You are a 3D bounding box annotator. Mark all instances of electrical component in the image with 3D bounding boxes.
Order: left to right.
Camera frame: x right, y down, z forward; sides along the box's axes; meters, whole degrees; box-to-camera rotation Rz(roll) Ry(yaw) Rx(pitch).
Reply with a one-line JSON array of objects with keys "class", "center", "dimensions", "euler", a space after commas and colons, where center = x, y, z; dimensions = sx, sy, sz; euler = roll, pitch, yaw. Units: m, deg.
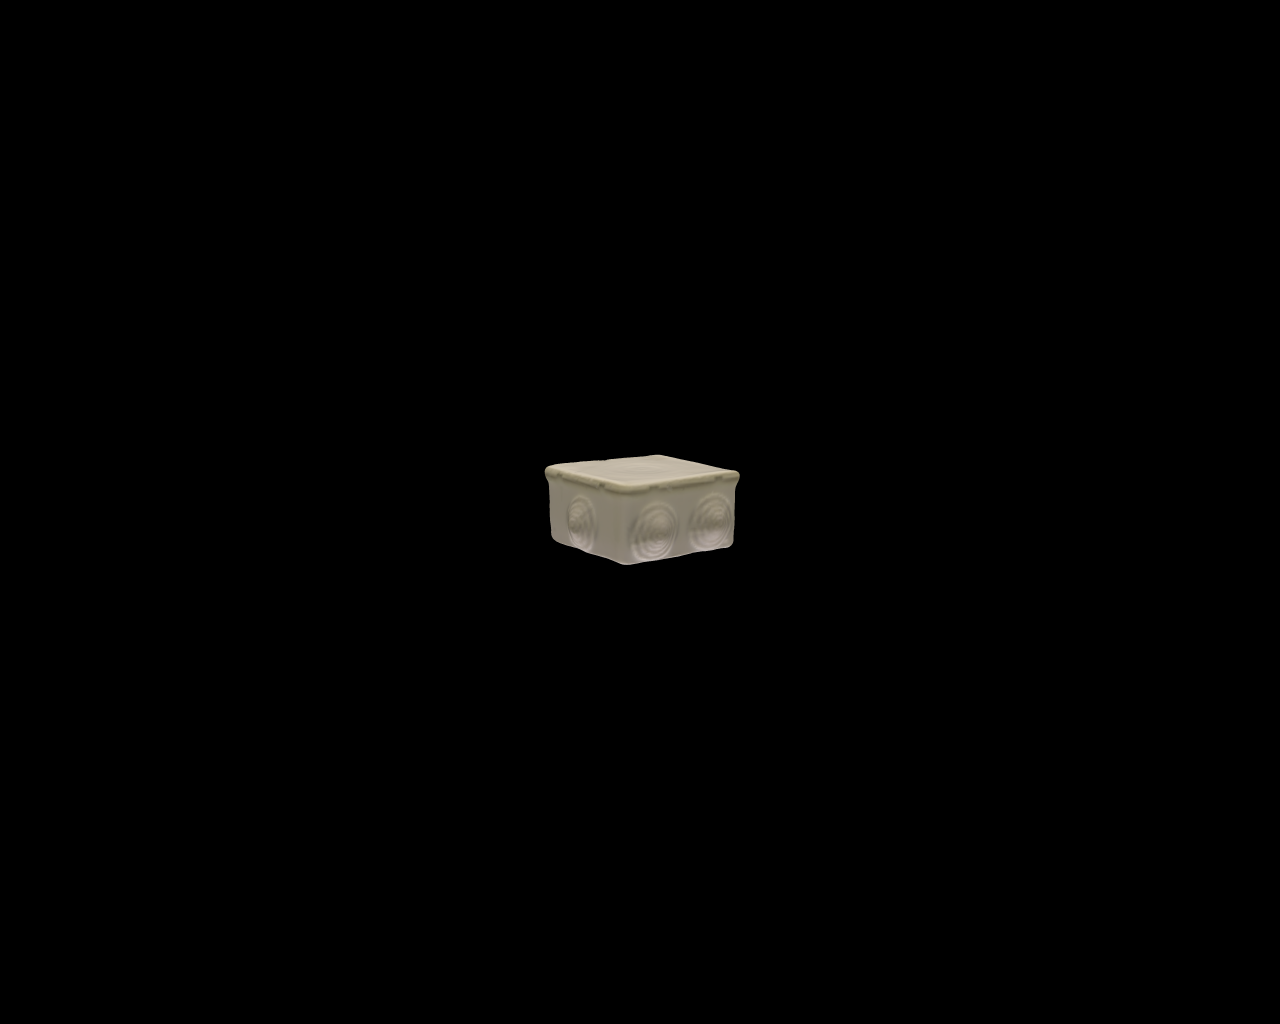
[{"class": "electrical component", "center": [0.001, -0.003, 0.650], "dimensions": [0.100, 0.048, 0.100], "euler": [-8, 14, -35]}]
